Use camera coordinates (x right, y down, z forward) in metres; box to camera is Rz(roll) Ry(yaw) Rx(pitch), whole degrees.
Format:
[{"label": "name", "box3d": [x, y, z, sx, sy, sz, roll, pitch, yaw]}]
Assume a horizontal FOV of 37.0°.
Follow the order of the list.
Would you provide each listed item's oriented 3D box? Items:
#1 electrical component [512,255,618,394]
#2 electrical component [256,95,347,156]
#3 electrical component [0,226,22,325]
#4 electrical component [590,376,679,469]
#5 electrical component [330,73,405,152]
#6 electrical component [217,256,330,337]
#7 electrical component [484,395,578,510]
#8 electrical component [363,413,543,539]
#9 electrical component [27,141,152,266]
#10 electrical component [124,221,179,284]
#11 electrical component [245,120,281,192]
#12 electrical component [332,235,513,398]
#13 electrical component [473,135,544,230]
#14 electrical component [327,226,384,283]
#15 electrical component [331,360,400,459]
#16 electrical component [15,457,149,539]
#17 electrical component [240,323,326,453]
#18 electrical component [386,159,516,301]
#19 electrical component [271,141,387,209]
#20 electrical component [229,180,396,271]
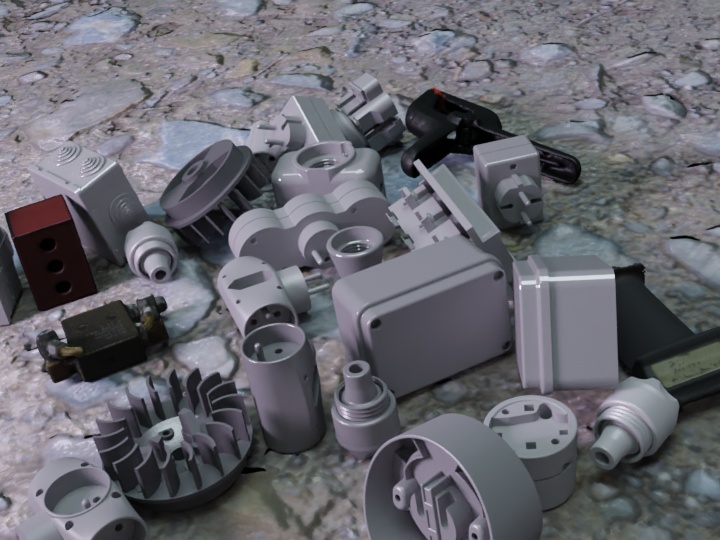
[{"label": "electrical component", "box3d": [0.131, 0.032, 0.701, 0.057, 0.078, 0.113, -3, 6, 6]}, {"label": "electrical component", "box3d": [-0.062, -0.124, 1.003, 0.077, 0.047, 0.065, -1, 53, -41]}, {"label": "electrical component", "box3d": [-0.373, 0.003, 0.902, 0.150, 0.089, 0.061, -8, 33, 2]}, {"label": "electrical component", "box3d": [0.164, 0.097, 0.657, 0.043, 0.043, 0.062, 19, 43, 37]}, {"label": "electrical component", "box3d": [0.002, -0.144, 1.048, 0.057, 0.078, 0.058, -38, 44, -9]}, {"label": "electrical component", "box3d": [-0.063, 0.020, 0.836, 0.079, 0.043, 0.077, -19, 34, -13]}, {"label": "electrical component", "box3d": [0.104, 0.111, 0.647, 0.055, 0.047, 0.055, -7, 33, 5]}, {"label": "electrical component", "box3d": [0.049, 0.131, 0.589, 0.064, 0.099, 0.099, -27, 36, -35]}, {"label": "electrical component", "box3d": [-0.237, -0.062, 0.959, 0.100, 0.099, 0.048, 24, 58, 41]}, {"label": "electrical component", "box3d": [-0.175, -0.011, 0.914, 0.043, 0.043, 0.062, -18, 35, -12]}, {"label": "electrical component", "box3d": [-0.092, -0.115, 1.052, 0.043, 0.043, 0.081, -7, 33, 5]}, {"label": "electrical component", "box3d": [0.045, 0.033, 0.755, 0.113, 0.078, 0.057, -21, 31, -16]}, {"label": "electrical component", "box3d": [0.129, -0.063, 0.893, 0.047, 0.065, 0.076, -13, 33, -4]}, {"label": "electrical component", "box3d": [0.000, 0.000, 0.839, 0.045, 0.055, 0.045, -7, 33, 5]}, {"label": "electrical component", "box3d": [0.002, 0.088, 0.696, 0.043, 0.062, 0.043, -7, 33, 5]}, {"label": "electrical component", "box3d": [-0.181, 0.159, 0.652, 0.079, 0.044, 0.077, -31, 38, -29]}, {"label": "electrical component", "box3d": [-0.049, 0.068, 0.726, 0.043, 0.077, 0.079, -6, 32, 7]}, {"label": "electrical component", "box3d": [0.071, -0.026, 0.850, 0.063, 0.078, 0.121, -34, 34, 3]}, {"label": "electrical component", "box3d": [-0.028, -0.077, 0.961, 0.095, 0.059, 0.053, -1, 34, 13]}, {"label": "electrical component", "box3d": [-0.034, -0.025, 0.890, 0.138, 0.052, 0.073, -18, 33, -12]}]
